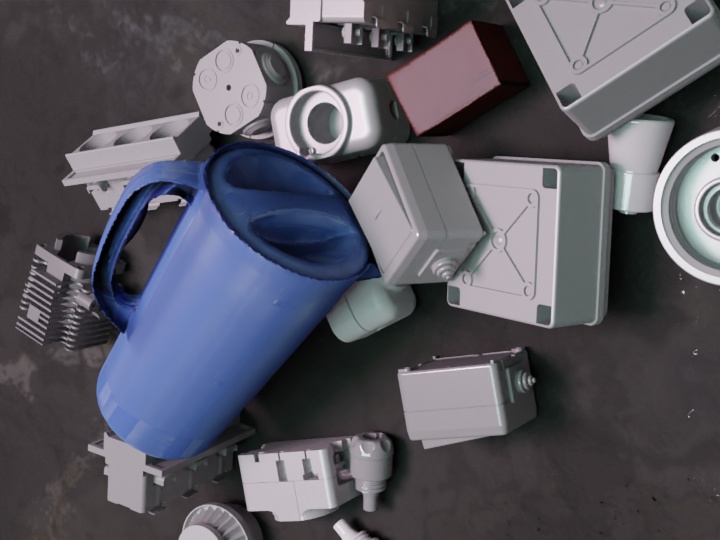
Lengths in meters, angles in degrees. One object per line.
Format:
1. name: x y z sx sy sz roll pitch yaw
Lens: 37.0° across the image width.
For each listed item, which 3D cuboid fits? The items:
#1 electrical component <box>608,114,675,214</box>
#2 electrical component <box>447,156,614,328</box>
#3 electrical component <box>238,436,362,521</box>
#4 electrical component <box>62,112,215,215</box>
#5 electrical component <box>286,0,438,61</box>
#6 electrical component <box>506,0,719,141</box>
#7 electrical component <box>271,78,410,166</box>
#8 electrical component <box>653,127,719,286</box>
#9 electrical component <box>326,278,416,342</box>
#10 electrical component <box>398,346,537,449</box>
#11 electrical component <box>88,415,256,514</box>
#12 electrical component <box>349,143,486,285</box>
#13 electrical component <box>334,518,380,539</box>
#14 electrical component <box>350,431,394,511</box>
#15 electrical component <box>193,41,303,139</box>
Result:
1. electrical component: 0.184 -0.070 0.721 0.044 0.044 0.065 13 107 29
2. electrical component: 0.115 -0.022 0.739 0.109 0.056 0.108 12 103 53
3. electrical component: -0.048 0.172 0.885 0.089 0.050 0.055 -10 91 31
4. electrical component: -0.182 -0.090 0.921 0.121 0.078 0.063 -4 123 31
5. electrical component: 0.007 -0.192 0.765 0.063 0.121 0.078 7 100 27
6. electrical component: 0.165 -0.158 0.686 0.109 0.056 0.108 -33 57 22
7. electrical component: -0.018 -0.113 0.826 0.095 0.059 0.053 -10 91 32
8. electrical component: 0.239 -0.040 0.680 0.108 0.060 0.108 4 99 31
9. electrical component: 0.000 0.000 0.833 0.059 0.054 0.095 -29 81 30
10. electrical component: 0.086 0.094 0.788 0.096 0.062 0.061 -9 91 32
11. electrical component: -0.157 0.155 0.907 0.079 0.121 0.063 12 105 29
12. electrical component: 0.038 -0.033 0.743 0.061 0.061 0.096 -57 44 49
13. electrical component: 0.002 0.228 0.872 0.061 0.035 0.035 47 117 20
14. electrical component: 0.009 0.162 0.859 0.035 0.035 0.061 7 102 30
15. electrical component: -0.091 -0.146 0.870 0.080 0.051 0.080 4 98 31
